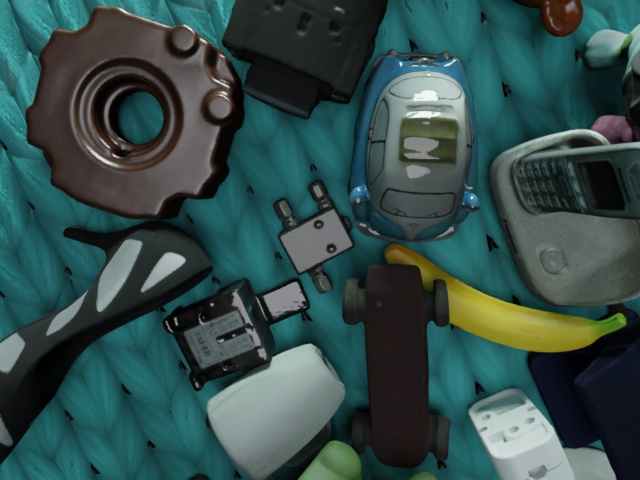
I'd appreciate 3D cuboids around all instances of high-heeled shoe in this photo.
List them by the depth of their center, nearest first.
[{"bbox_3d":[-0.191,0.096,0.454,0.145,0.086,0.248,18,84,11],"label":"high-heeled shoe"}]

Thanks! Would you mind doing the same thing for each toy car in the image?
[{"bbox_3d":[0.080,-0.071,0.427,0.109,0.103,0.161,4,101,-1],"label":"toy car"},{"bbox_3d":[0.068,0.111,0.468,0.089,0.053,0.201,-1,110,14],"label":"toy car"}]

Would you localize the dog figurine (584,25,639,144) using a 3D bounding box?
[{"bbox_3d":[0.283,-0.106,0.360,0.192,0.219,0.108,-2,102,2],"label":"dog figurine"}]

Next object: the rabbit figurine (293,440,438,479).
[{"bbox_3d":[0.042,0.261,0.452,0.170,0.121,0.159,42,95,12],"label":"rabbit figurine"}]

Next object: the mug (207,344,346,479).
[{"bbox_3d":[-0.026,0.152,0.475,0.107,0.081,0.109,-39,113,0],"label":"mug"}]

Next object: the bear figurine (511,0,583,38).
[{"bbox_3d":[0.127,-0.243,0.388,0.196,0.132,0.120,25,81,4],"label":"bear figurine"}]

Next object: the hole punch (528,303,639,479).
[{"bbox_3d":[0.263,0.132,0.462,0.116,0.092,0.142,-27,94,1],"label":"hole punch"}]

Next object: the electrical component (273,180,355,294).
[{"bbox_3d":[-0.001,-0.001,0.478,0.063,0.021,0.094,-26,95,3],"label":"electrical component"}]

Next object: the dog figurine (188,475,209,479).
[{"bbox_3d":[-0.116,0.323,0.444,0.172,0.190,0.121,43,97,-7],"label":"dog figurine"}]

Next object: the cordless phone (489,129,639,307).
[{"bbox_3d":[0.208,-0.011,0.392,0.089,0.184,0.146,-22,97,0],"label":"cordless phone"}]

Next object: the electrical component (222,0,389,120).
[{"bbox_3d":[-0.011,-0.170,0.436,0.115,0.058,0.134,21,98,0],"label":"electrical component"}]

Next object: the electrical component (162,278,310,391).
[{"bbox_3d":[-0.068,0.076,0.478,0.119,0.048,0.074,-19,99,5],"label":"electrical component"}]

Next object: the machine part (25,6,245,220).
[{"bbox_3d":[-0.153,-0.102,0.449,0.179,0.056,0.179,0,99,2],"label":"machine part"}]
